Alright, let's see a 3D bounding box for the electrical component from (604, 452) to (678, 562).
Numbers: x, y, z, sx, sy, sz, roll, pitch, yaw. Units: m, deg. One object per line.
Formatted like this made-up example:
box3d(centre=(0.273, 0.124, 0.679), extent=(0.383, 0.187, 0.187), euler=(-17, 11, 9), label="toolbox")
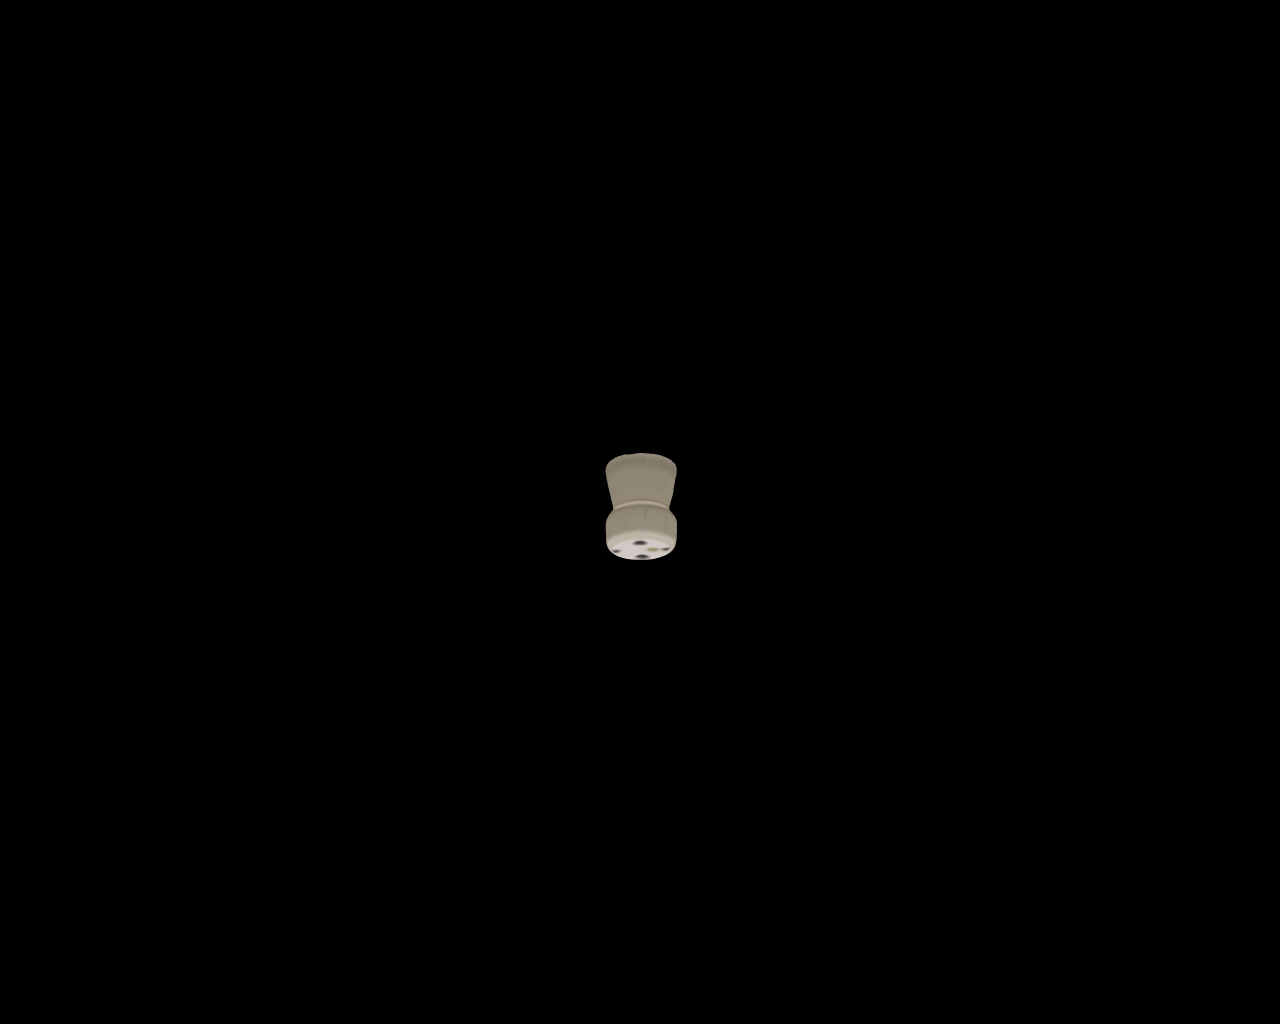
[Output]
box3d(centre=(0.001, -0.003, 0.650), extent=(0.045, 0.055, 0.044), euler=(0, -23, 0), label="electrical component")
